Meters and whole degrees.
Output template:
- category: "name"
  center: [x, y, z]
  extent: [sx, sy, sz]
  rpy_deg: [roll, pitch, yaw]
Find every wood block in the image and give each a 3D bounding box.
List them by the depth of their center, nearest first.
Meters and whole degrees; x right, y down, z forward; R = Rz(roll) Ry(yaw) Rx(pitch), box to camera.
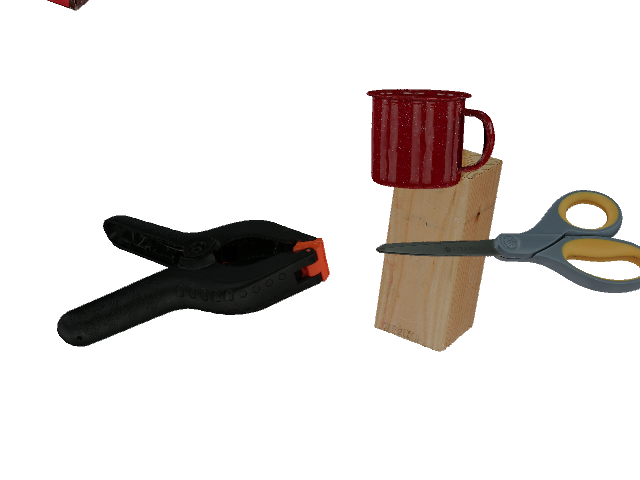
- category: "wood block"
  center: [0.131, 0.006, 1.195]
  extent: [0.090, 0.206, 0.090]
  rpy_deg: [19, 26, 27]

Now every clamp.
- category: "clamp"
  center: [-0.083, 0.025, 0.683]
  extent: [0.172, 0.039, 0.120]
  rpy_deg: [-1, 43, 20]

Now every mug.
- category: "mug"
  center: [0.098, -0.090, 0.951]
  extent: [0.117, 0.081, 0.093]
  rpy_deg: [6, 13, 22]

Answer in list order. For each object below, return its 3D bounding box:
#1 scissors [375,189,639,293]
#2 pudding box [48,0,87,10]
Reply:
- category: "scissors"
  center: [0.142, -0.009, 0.770]
  extent: [0.201, 0.096, 0.016]
  rpy_deg: [11, -40, -4]
- category: "pudding box"
  center: [-0.197, -0.223, 0.802]
  extent: [0.090, 0.039, 0.113]
  rpy_deg: [20, 38, 6]
